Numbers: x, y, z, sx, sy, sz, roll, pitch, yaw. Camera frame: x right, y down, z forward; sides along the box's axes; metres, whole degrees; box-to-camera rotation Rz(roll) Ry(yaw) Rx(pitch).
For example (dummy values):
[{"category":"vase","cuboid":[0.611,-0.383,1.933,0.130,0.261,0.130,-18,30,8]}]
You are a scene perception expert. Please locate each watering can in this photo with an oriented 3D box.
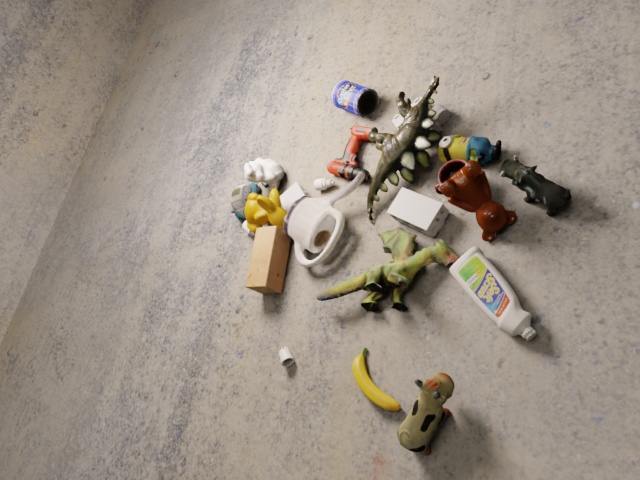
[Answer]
[{"category":"watering can","cuboid":[0.005,-0.083,1.655,0.227,0.103,0.347,29,92,44]}]

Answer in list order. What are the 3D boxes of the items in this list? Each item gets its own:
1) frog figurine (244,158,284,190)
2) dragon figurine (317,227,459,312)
[{"category":"frog figurine","cuboid":[-0.212,-0.256,1.890,0.122,0.157,0.140,-40,48,11]},{"category":"dragon figurine","cuboid":[0.187,0.070,1.465,0.409,0.120,0.248,-4,46,33]}]
